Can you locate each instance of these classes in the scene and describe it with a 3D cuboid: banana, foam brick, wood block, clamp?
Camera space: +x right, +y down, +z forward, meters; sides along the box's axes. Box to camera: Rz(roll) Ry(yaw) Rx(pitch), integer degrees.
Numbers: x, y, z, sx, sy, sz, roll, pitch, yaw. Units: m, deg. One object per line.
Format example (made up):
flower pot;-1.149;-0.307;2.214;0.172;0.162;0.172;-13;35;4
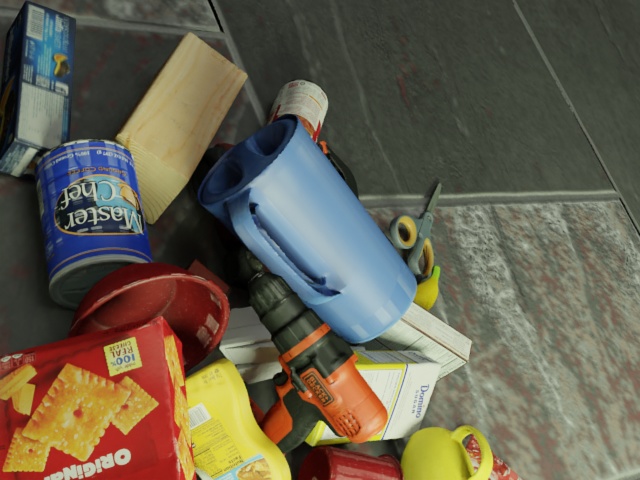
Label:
banana;0.078;0.065;1.304;0.197;0.037;0.070;3;55;-38
foam brick;-0.138;0.070;1.104;0.051;0.053;0.078;40;41;-9
wood block;-0.169;-0.130;1.201;0.090;0.091;0.206;36;43;-13
clamp;0.019;-0.043;1.334;0.120;0.039;0.171;-10;67;-56

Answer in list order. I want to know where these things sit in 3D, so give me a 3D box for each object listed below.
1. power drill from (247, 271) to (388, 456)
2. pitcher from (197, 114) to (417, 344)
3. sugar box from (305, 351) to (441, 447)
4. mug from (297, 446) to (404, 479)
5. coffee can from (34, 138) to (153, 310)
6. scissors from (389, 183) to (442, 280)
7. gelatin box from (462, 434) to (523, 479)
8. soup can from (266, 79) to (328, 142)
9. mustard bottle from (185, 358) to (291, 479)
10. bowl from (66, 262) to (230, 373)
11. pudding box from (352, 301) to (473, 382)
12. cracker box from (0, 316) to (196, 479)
power drill;-0.044;0.139;1.029;0.184;0.188;0.057;54;43;4
pitcher;-0.007;0.001;1.124;0.149;0.145;0.242;-49;114;-18
sugar box;0.051;0.167;1.145;0.048;0.093;0.175;26;12;39
mug;0.025;0.266;1.074;0.081;0.093;0.117;18;74;-24
coffee can;-0.224;-0.014;1.057;0.102;0.103;0.140;8;55;-37
scissors;0.131;-0.034;1.427;0.096;0.016;0.201;45;38;-32
gelatin box;0.190;0.282;1.238;0.089;0.030;0.073;44;42;-4
soup can;-0.031;-0.149;1.351;0.068;0.069;0.102;33;43;-16
mustard bottle;-0.082;0.215;1.005;0.191;0.096;0.058;61;14;3
bowl;-0.169;0.073;1.007;0.161;0.162;0.055;6;39;-38
pudding box;0.107;0.121;1.246;0.113;0.090;0.039;32;45;-17
cracker box;-0.190;0.185;0.888;0.072;0.164;0.214;69;9;-59
